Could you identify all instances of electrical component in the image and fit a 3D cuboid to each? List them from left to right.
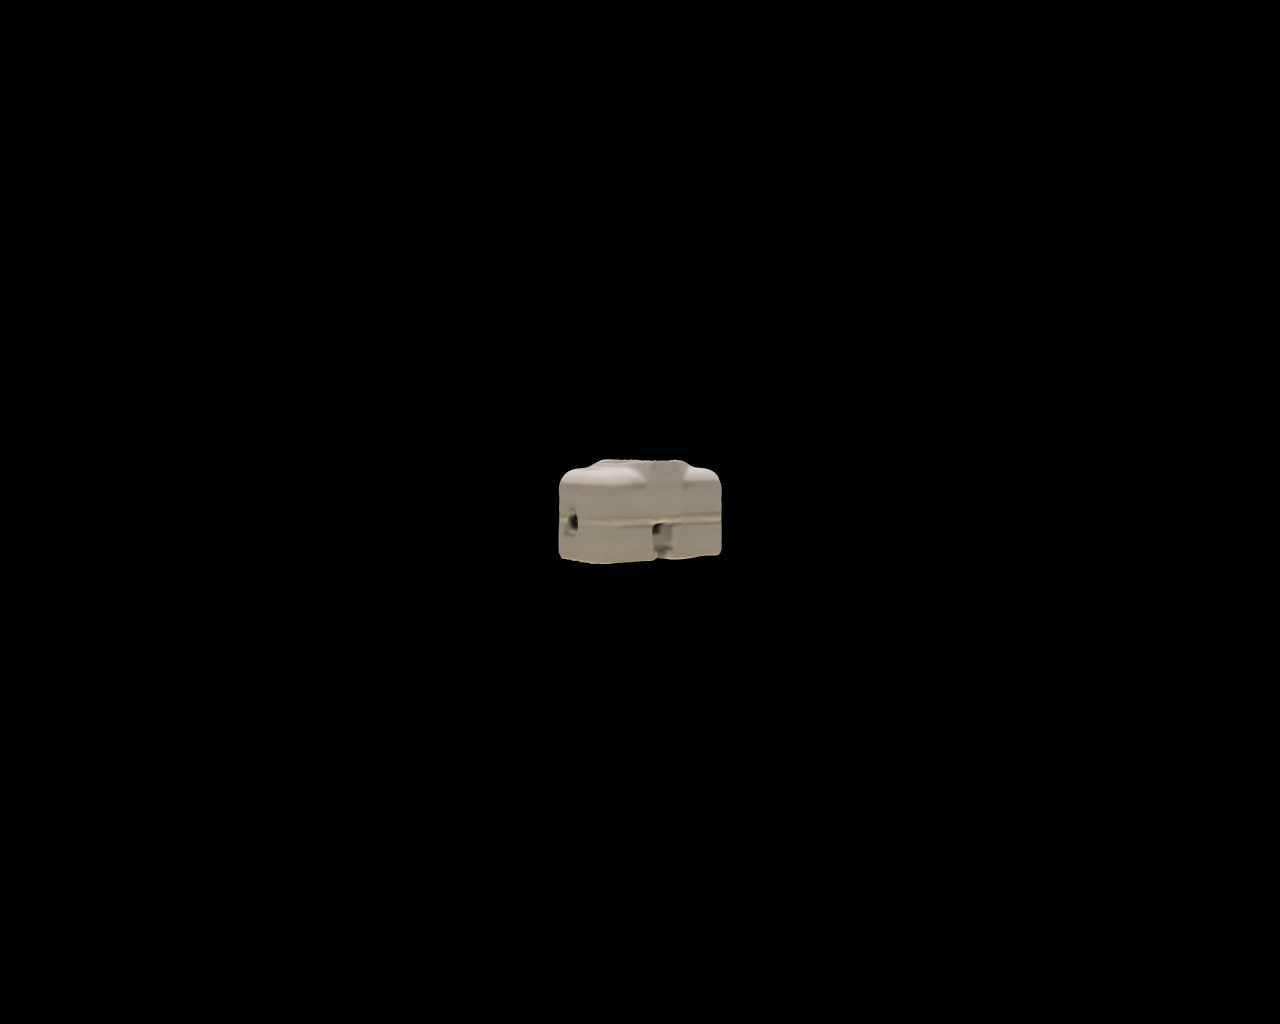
[{"bbox_3d":[0.001,-0.003,0.650,0.095,0.059,0.053,-2,4,-31],"label":"electrical component"}]
